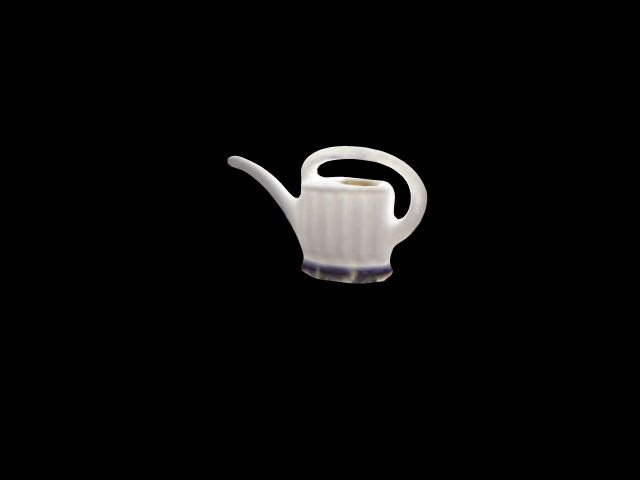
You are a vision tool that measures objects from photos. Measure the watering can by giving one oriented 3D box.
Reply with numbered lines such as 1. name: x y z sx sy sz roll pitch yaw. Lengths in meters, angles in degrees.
1. watering can: 0.003 -0.043 0.850 0.348 0.222 0.105 5 11 23
